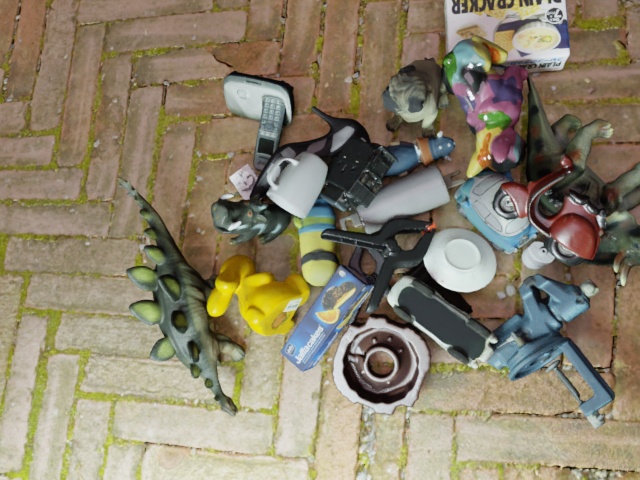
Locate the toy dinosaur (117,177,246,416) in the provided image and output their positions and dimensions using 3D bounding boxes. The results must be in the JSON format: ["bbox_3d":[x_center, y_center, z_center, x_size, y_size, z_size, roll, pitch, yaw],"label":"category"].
[{"bbox_3d":[-0.255,0.103,0.985,0.105,0.198,0.471,-28,78,14],"label":"toy dinosaur"}]

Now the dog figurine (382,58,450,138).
[{"bbox_3d":[0.178,-0.287,0.976,0.121,0.190,0.172,4,80,11],"label":"dog figurine"}]

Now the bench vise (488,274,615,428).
[{"bbox_3d":[0.397,0.181,0.880,0.223,0.128,0.241,-37,58,11],"label":"bench vise"}]

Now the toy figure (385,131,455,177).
[{"bbox_3d":[0.178,-0.164,1.021,0.155,0.064,0.058,-15,37,6],"label":"toy figure"}]

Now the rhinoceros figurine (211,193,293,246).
[{"bbox_3d":[-0.128,-0.038,0.999,0.112,0.190,0.073,-21,76,35],"label":"rhinoceros figurine"}]

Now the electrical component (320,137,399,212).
[{"bbox_3d":[0.062,-0.117,0.979,0.134,0.058,0.115,-55,34,-3],"label":"electrical component"}]

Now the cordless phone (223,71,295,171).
[{"bbox_3d":[-0.131,-0.238,1.092,0.147,0.089,0.184,15,103,13],"label":"cordless phone"}]

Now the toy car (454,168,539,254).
[{"bbox_3d":[0.318,-0.058,0.956,0.109,0.103,0.162,-35,74,5],"label":"toy car"}]

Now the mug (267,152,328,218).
[{"bbox_3d":[-0.043,-0.111,0.968,0.081,0.109,0.107,18,72,54],"label":"mug"}]

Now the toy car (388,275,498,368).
[{"bbox_3d":[0.210,0.139,0.931,0.202,0.056,0.073,36,94,18],"label":"toy car"}]

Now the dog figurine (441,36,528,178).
[{"bbox_3d":[0.285,-0.220,0.937,0.191,0.108,0.219,27,62,-23],"label":"dog figurine"}]

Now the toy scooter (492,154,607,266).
[{"bbox_3d":[0.380,-0.054,0.849,0.184,0.075,0.135,39,116,9],"label":"toy scooter"}]

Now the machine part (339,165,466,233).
[{"bbox_3d":[0.151,-0.075,1.004,0.243,0.079,0.079,-22,77,8],"label":"machine part"}]

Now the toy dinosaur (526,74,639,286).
[{"bbox_3d":[0.446,-0.098,0.936,0.192,0.131,0.405,-42,69,1],"label":"toy dinosaur"}]

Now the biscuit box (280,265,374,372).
[{"bbox_3d":[0.012,0.144,0.982,0.063,0.059,0.202,38,100,21],"label":"biscuit box"}]

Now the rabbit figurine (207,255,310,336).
[{"bbox_3d":[-0.133,0.097,0.998,0.173,0.162,0.121,47,128,29],"label":"rabbit figurine"}]

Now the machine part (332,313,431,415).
[{"bbox_3d":[0.110,0.219,0.962,0.179,0.056,0.179,0,91,10],"label":"machine part"}]

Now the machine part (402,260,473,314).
[{"bbox_3d":[0.222,0.093,0.982,0.084,0.039,0.139,-38,75,-2],"label":"machine part"}]

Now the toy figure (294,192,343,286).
[{"bbox_3d":[-0.006,-0.003,1.015,0.082,0.089,0.180,-4,82,18],"label":"toy figure"}]

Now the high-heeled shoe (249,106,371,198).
[{"bbox_3d":[-0.016,-0.143,1.044,0.145,0.086,0.248,37,89,-12],"label":"high-heeled shoe"}]
